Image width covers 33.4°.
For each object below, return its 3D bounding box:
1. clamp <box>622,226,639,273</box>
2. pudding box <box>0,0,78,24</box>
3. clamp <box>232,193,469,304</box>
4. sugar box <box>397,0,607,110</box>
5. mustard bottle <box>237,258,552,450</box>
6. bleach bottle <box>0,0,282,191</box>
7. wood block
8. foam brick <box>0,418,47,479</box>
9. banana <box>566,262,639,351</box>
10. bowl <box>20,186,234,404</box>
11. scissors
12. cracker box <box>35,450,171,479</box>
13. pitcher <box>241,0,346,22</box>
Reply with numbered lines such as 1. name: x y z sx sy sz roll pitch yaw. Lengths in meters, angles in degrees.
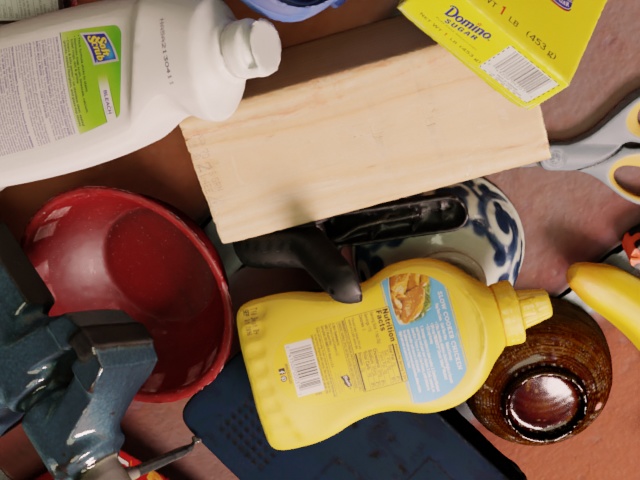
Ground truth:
1. clamp: 0.315 0.024 0.736 0.210 0.036 0.164 -1 115 3
2. pudding box: -0.210 -0.179 0.653 0.113 0.039 0.090 1 116 3
3. clamp: -0.004 0.001 0.678 0.172 0.120 0.039 0 110 37
4. sugar box: 0.120 -0.166 0.584 0.093 0.176 0.048 36 153 -15
5. mustard bottle: 0.050 0.063 0.669 0.191 0.058 0.096 -15 87 3
6. bleach bottle: -0.131 -0.084 0.620 0.251 0.068 0.102 -4 103 33
7. wood block: 0.027 -0.078 0.666 0.206 0.091 0.090 -15 114 8
8. foam brick: -0.205 0.156 0.803 0.051 0.053 0.078 -33 111 15
9. banana: 0.239 0.083 0.755 0.037 0.069 0.198 -9 117 53
10. bowl: -0.122 0.029 0.725 0.162 0.055 0.162 10 118 18
11. scissors: 0.167 -0.072 0.706 0.201 0.016 0.096 13 114 -5
12. cracker box: -0.151 0.257 0.807 0.164 0.072 0.213 -33 130 16
13. pitcher: -0.040 -0.242 0.565 0.242 0.149 0.145 39 116 -12
